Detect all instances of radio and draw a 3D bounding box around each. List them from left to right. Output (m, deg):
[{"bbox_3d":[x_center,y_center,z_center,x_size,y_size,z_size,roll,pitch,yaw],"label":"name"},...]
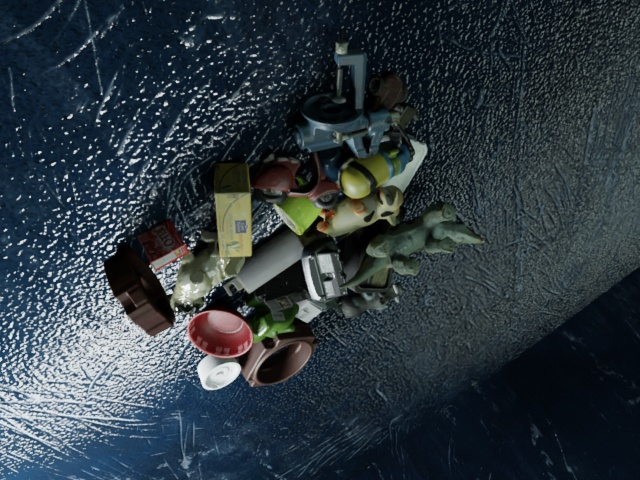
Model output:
[{"bbox_3d":[0.129,0.016,1.354,0.131,0.073,0.229,-1,105,-39],"label":"radio"}]

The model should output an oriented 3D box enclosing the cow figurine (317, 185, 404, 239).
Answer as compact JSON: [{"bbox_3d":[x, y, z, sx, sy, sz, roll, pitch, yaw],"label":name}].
[{"bbox_3d":[0.099,-0.063,1.216,0.195,0.085,0.127,-26,149,20],"label":"cow figurine"}]

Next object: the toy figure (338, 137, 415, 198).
[{"bbox_3d":[0.120,-0.154,1.128,0.180,0.089,0.082,-25,127,-15],"label":"toy figure"}]

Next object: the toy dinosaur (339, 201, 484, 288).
[{"bbox_3d":[0.197,0.010,1.270,0.405,0.131,0.192,-20,-178,-13],"label":"toy dinosaur"}]

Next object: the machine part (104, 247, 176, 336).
[{"bbox_3d":[-0.347,0.100,1.034,0.056,0.179,0.179,-31,143,-7],"label":"machine part"}]

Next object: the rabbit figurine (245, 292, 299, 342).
[{"bbox_3d":[-0.143,0.201,1.384,0.159,0.121,0.170,-3,150,-45],"label":"rabbit figurine"}]

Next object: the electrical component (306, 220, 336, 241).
[{"bbox_3d":[-0.004,-0.004,1.311,0.102,0.045,0.078,-25,143,-17],"label":"electrical component"}]

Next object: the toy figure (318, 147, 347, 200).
[{"bbox_3d":[0.036,-0.146,1.183,0.154,0.064,0.058,67,39,-57],"label":"toy figure"}]

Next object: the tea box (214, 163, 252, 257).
[{"bbox_3d":[-0.170,-0.057,1.060,0.068,0.098,0.169,-3,136,-8],"label":"tea box"}]

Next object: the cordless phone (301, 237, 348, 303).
[{"bbox_3d":[0.019,0.053,1.279,0.089,0.184,0.146,-10,108,11],"label":"cordless phone"}]

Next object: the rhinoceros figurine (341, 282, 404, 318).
[{"bbox_3d":[0.149,0.165,1.564,0.190,0.112,0.073,-21,138,-9],"label":"rhinoceros figurine"}]

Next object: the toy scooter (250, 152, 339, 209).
[{"bbox_3d":[-0.047,-0.136,1.089,0.184,0.075,0.135,4,94,-13],"label":"toy scooter"}]

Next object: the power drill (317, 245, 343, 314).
[{"bbox_3d":[0.086,0.106,1.476,0.207,0.086,0.232,-47,141,18],"label":"power drill"}]

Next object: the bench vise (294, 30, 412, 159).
[{"bbox_3d":[0.059,-0.259,1.013,0.224,0.129,0.240,-6,134,-7],"label":"bench vise"}]

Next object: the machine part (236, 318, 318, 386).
[{"bbox_3d":[-0.119,0.319,1.524,0.201,0.087,0.201,4,128,-43],"label":"machine part"}]

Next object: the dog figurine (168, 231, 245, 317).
[{"bbox_3d":[-0.244,0.080,1.173,0.172,0.121,0.190,-12,150,-26],"label":"dog figurine"}]

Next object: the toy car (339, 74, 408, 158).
[{"bbox_3d":[0.113,-0.254,1.140,0.089,0.053,0.202,2,127,-44],"label":"toy car"}]

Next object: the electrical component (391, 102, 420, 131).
[{"bbox_3d":[0.184,-0.273,1.203,0.094,0.021,0.063,8,124,-46],"label":"electrical component"}]

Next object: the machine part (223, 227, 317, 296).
[{"bbox_3d":[-0.117,0.046,1.243,0.243,0.079,0.079,-34,143,-5],"label":"machine part"}]

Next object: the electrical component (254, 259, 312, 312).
[{"bbox_3d":[-0.091,0.104,1.280,0.134,0.115,0.058,-18,141,5],"label":"electrical component"}]
